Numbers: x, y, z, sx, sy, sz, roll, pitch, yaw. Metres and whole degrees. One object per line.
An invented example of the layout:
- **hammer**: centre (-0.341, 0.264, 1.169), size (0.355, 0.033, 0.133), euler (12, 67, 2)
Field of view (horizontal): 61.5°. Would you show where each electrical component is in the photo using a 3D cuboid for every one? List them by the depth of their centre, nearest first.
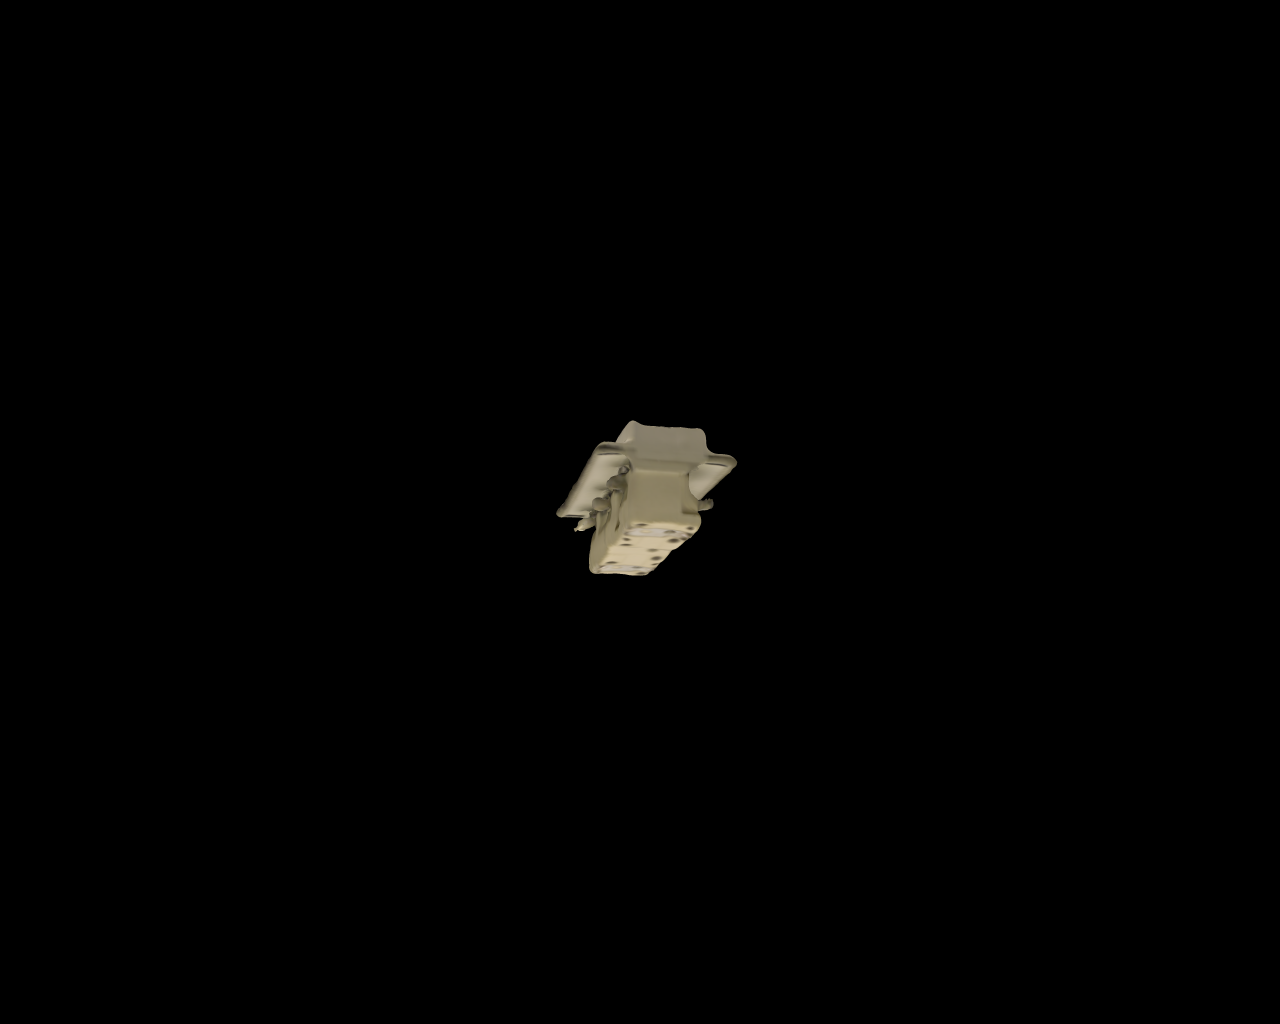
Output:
- **electrical component**: centre (0.001, -0.003, 0.650), size (0.079, 0.063, 0.121), euler (5, -19, -15)
